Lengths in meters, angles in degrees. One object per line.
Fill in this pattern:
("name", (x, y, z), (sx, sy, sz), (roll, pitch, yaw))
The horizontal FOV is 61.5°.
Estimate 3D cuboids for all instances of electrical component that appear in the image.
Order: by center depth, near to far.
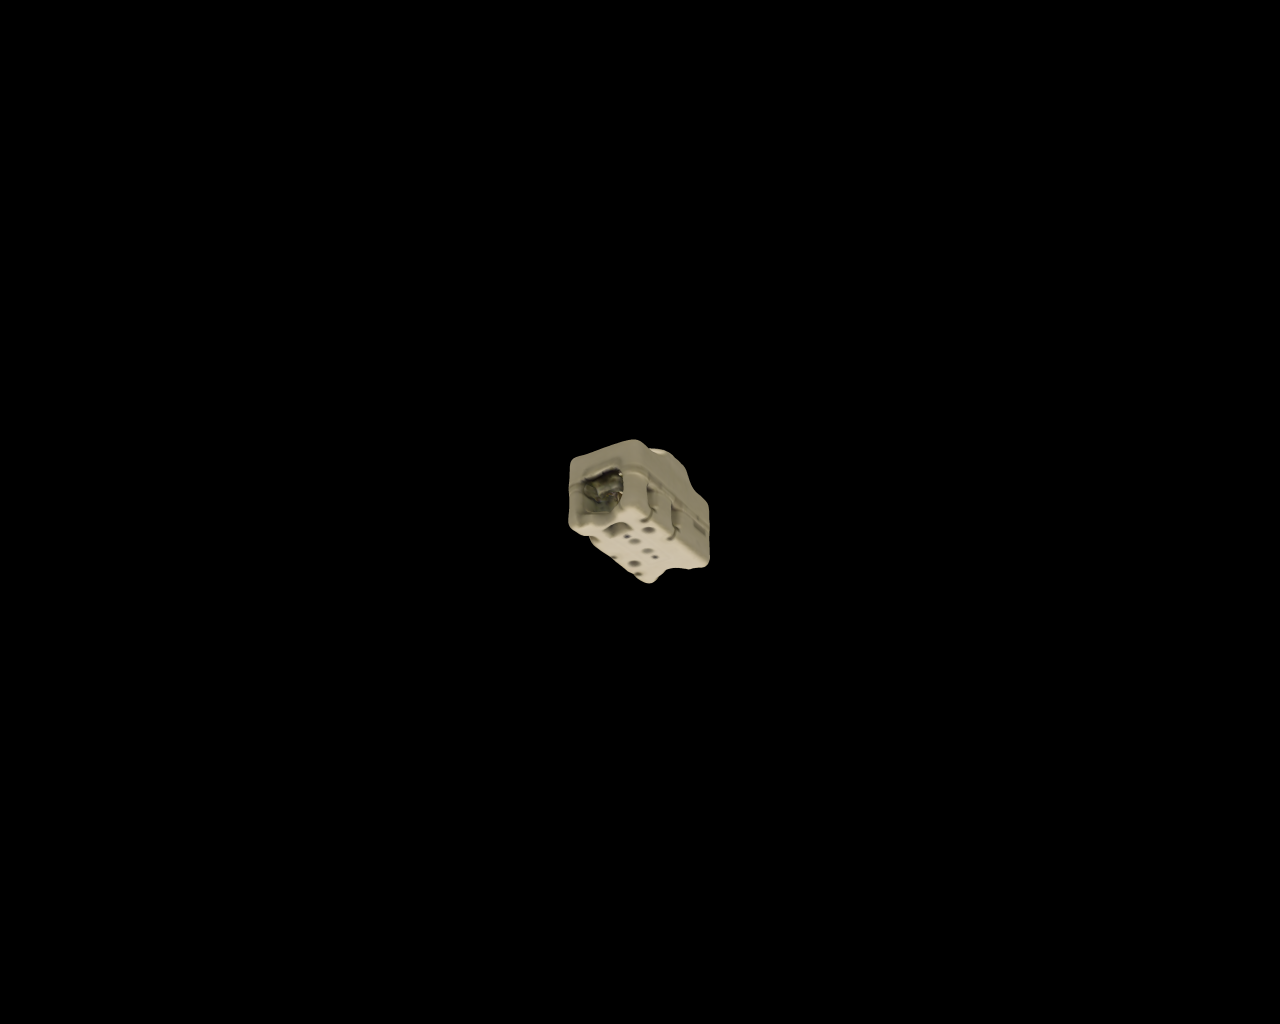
("electrical component", (0.001, -0.003, 0.650), (0.050, 0.056, 0.089), (-18, -35, 27))
